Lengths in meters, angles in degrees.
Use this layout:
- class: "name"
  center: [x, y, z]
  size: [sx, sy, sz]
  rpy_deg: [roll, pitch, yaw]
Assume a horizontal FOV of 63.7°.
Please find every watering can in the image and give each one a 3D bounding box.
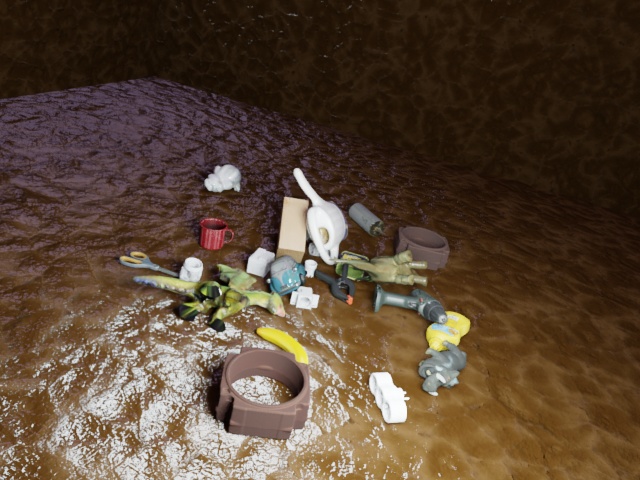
- class: "watering can"
  center: [0.005, -0.089, 1.777]
  size: [0.103, 0.346, 0.226]
  rpy_deg: [-16, 5, 21]

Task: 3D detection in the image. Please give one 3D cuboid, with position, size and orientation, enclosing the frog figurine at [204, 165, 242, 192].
- class: "frog figurine"
  center: [-0.416, -0.262, 2.181]
  size: [0.159, 0.120, 0.140]
  rpy_deg: [3, 44, -46]

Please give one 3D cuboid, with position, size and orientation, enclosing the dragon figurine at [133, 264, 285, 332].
- class: "dragon figurine"
  center: [-0.290, 0.135, 1.460]
  size: [0.410, 0.120, 0.246]
  rpy_deg: [22, 18, 2]
